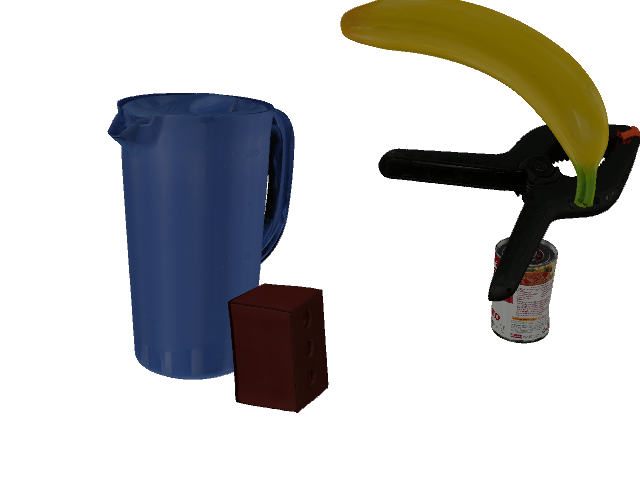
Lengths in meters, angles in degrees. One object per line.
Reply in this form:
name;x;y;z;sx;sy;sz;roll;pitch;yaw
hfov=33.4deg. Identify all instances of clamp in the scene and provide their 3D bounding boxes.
clamp;0.172;-0.037;0.839;0.209;0.165;0.036;-17;-39;-15

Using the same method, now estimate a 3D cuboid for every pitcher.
pitcher;-0.102;-0.009;0.947;0.149;0.243;0.145;2;16;1

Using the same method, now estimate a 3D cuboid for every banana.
banana;0.102;-0.104;0.646;0.198;0.069;0.037;39;0;19

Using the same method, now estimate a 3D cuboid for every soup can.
soup can;0.227;0.055;1.192;0.068;0.102;0.068;-1;28;0

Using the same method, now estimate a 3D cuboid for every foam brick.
foam brick;-0.029;0.075;0.766;0.051;0.078;0.052;4;17;28
